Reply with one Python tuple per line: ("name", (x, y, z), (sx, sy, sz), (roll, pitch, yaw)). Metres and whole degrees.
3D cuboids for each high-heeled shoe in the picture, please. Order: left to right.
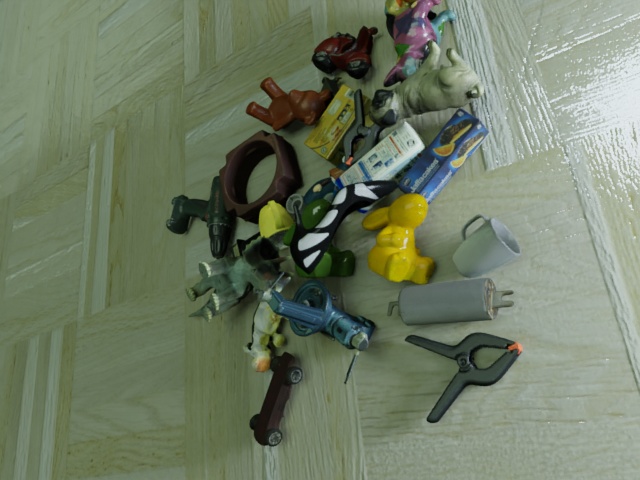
("high-heeled shoe", (0.055, -0.029, 1.076), (0.249, 0.086, 0.145), (-16, 85, -3))

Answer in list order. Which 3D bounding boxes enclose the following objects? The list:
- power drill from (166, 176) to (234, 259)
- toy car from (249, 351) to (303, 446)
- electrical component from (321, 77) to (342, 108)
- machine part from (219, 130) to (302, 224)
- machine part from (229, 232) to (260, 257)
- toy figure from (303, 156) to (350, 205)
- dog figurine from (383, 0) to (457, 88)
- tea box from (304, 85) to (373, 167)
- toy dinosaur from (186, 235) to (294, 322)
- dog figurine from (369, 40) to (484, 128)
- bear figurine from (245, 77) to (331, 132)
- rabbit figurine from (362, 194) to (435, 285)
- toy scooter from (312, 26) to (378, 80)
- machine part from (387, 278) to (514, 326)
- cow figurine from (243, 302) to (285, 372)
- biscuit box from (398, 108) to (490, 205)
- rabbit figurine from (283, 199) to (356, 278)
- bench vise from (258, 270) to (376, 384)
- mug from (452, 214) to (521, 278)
("power drill", (-0.320, -0.057, 1.454), (0.207, 0.086, 0.232), (-4, 71, 39))
("toy car", (-0.092, 0.347, 1.172), (0.089, 0.053, 0.202), (10, 79, 58))
("electrical component", (0.033, -0.356, 1.318), (0.102, 0.045, 0.078), (63, 144, 42))
("machine part", (-0.152, -0.157, 1.362), (0.201, 0.087, 0.201), (-29, 58, 25))
("machine part", (-0.173, 0.012, 1.352), (0.139, 0.039, 0.084), (-38, 48, 22))
("toy figure", (0.030, -0.129, 1.236), (0.154, 0.064, 0.058), (-41, 91, 13))
("dog figurine", (0.192, -0.431, 1.194), (0.192, 0.108, 0.219), (30, 96, 37))
("tea box", (0.053, -0.264, 1.259), (0.169, 0.068, 0.098), (-54, 51, 9))
("toy dinosaur", (-0.201, 0.098, 1.274), (0.405, 0.192, 0.131), (-30, 82, 61))
("dog figurine", (0.206, -0.275, 1.067), (0.190, 0.121, 0.172), (-45, 38, 5))
("bear figurine", (-0.075, -0.333, 1.316), (0.196, 0.132, 0.120), (6, 65, 60))
("rabbit figurine", (0.163, -0.012, 1.069), (0.163, 0.122, 0.173), (39, 119, 59))
("toy scooter", (0.071, -0.466, 1.311), (0.184, 0.075, 0.135), (28, 85, 40))
("machine part", (0.236, 0.115, 0.997), (0.243, 0.079, 0.079), (-10, 69, 34))
("cow figurine", (-0.130, 0.213, 1.232), (0.098, 0.068, 0.167), (10, 77, 52))
("biscuit box", (0.249, -0.163, 1.090), (0.202, 0.059, 0.063), (-52, 53, 10))
("rabbit figurine", (-0.002, -0.004, 1.187), (0.159, 0.121, 0.170), (-3, 88, 57))
("bench vise", (-0.013, 0.152, 1.075), (0.128, 0.240, 0.224), (-56, 36, 13))
("mug", (0.294, 0.013, 0.989), (0.107, 0.080, 0.110), (-43, 59, 28))
